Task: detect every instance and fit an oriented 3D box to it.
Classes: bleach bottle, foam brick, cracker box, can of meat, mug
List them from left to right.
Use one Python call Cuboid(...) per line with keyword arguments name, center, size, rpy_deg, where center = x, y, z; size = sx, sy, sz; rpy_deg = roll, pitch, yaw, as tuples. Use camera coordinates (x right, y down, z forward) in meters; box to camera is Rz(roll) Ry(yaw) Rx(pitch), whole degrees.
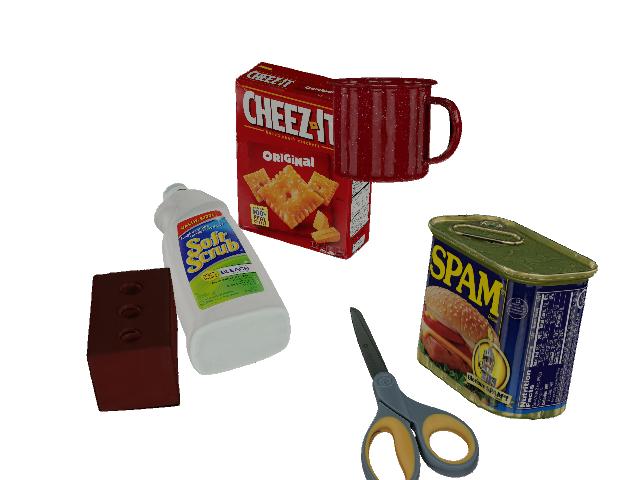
Cuboid(name="foam brick", center=(-0.119, 0.063, 0.684), size=(0.053, 0.051, 0.078), rpy_deg=(-5, 39, -5))
Cuboid(name="bleach bottle", center=(-0.117, 0.022, 1.068), size=(0.102, 0.068, 0.251), rpy_deg=(-15, 40, -17))
Cuboid(name="cracker box", center=(-0.021, -0.096, 1.324), size=(0.164, 0.214, 0.072), rpy_deg=(17, 36, 23))
Cuboid(name="mug", center=(0.063, -0.093, 0.897), size=(0.117, 0.081, 0.093), rpy_deg=(5, 13, 24))
Cuboid(name="can of meat", center=(0.097, 0.040, 0.585), size=(0.057, 0.084, 0.102), rpy_deg=(-3, 19, -26))

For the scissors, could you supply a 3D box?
Cuboid(name="scissors", center=(0.070, 0.119, 0.835), size=(0.096, 0.016, 0.201), rpy_deg=(-2, 39, 4))
